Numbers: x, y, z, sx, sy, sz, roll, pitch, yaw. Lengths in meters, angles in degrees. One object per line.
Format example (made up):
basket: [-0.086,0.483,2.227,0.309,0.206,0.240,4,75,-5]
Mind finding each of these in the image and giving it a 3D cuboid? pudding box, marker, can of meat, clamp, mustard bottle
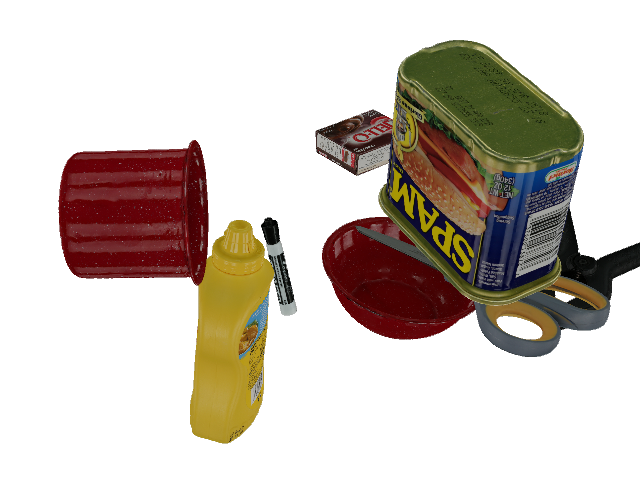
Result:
pudding box: [0.063,-0.137,1.481,0.113,0.039,0.090,-26,41,-31]
marker: [-0.047,0.029,1.196,0.020,0.121,0.020,-9,27,5]
can of meat: [0.074,-0.034,0.507,0.057,0.084,0.102,-20,47,-23]
clamp: [0.261,0.025,1.098,0.120,0.039,0.171,28,51,32]
mustard bottle: [-0.071,0.067,0.870,0.058,0.192,0.096,15,35,10]

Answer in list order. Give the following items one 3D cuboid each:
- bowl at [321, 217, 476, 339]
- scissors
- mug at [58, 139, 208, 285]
bowl: [0.076,0.046,1.034,0.162,0.055,0.162,8,36,-6]
scissors: [0.094,0.033,0.732,0.202,0.016,0.096,14,33,25]
mug: [-0.118,-0.017,0.696,0.081,0.093,0.117,-1,-1,2]
